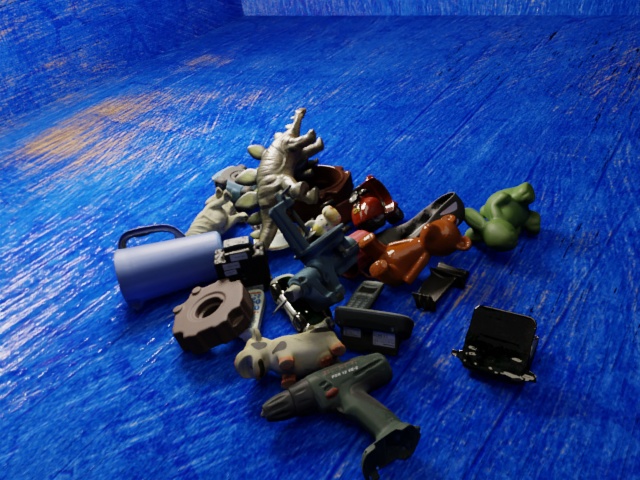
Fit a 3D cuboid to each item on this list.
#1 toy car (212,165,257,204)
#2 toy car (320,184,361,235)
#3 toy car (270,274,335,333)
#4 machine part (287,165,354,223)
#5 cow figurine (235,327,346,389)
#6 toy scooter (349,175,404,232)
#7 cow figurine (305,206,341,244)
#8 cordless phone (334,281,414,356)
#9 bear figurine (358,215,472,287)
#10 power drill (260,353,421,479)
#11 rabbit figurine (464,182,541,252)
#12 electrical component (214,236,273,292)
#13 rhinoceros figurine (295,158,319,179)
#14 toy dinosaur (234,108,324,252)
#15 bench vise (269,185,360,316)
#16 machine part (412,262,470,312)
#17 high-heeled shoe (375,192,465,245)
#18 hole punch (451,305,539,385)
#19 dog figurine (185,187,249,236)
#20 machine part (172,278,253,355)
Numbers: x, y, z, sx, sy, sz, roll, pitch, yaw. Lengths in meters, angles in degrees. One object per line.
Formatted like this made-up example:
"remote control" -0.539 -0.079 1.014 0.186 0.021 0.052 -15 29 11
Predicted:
"toy car" -0.216 -0.136 1.497 0.162 0.102 0.109 26 46 22
"toy car" 0.077 -0.075 1.329 0.202 0.089 0.053 -32 -6 -46
"toy car" -0.040 0.134 1.113 0.073 0.056 0.202 -20 37 -22
"machine part" -0.021 -0.127 1.435 0.201 0.087 0.201 3 34 19
"cow figurine" -0.060 0.207 0.985 0.195 0.085 0.127 -12 25 -11
"toy scooter" 0.125 -0.090 1.285 0.075 0.135 0.184 -30 -6 38
"cow figurine" -0.004 -0.005 1.206 0.098 0.167 0.068 -38 67 -26
"cordless phone" 0.119 0.136 1.053 0.147 0.088 0.184 5 25 22
"bear figurine" 0.199 0.013 1.111 0.196 0.131 0.120 -35 46 20
"power drill" 0.043 0.285 0.867 0.232 0.085 0.207 -23 29 -21
"rabbit figurine" 0.394 -0.041 1.181 0.159 0.121 0.170 2 34 29
"electrical component" -0.170 0.057 1.188 0.115 0.134 0.058 -11 35 -3
"rhinoceros figurine" -0.064 -0.224 1.463 0.112 0.073 0.190 -15 32 14
"toy dinosaur" -0.105 -0.127 1.312 0.199 0.105 0.471 1 67 25
"bench vise" -0.029 0.014 1.053 0.224 0.240 0.129 -36 2 -34
"machine part" 0.247 0.094 1.106 0.084 0.039 0.139 26 47 34
"high-heeled shoe" 0.198 -0.036 1.206 0.249 0.145 0.086 -4 35 8
"hole punch" 0.313 0.187 0.931 0.142 0.092 0.116 14 72 28
"dog figurine" -0.297 -0.034 1.397 0.190 0.121 0.172 -42 8 -12
"machine part" -0.221 0.152 1.104 0.179 0.056 0.179 -19 31 12
